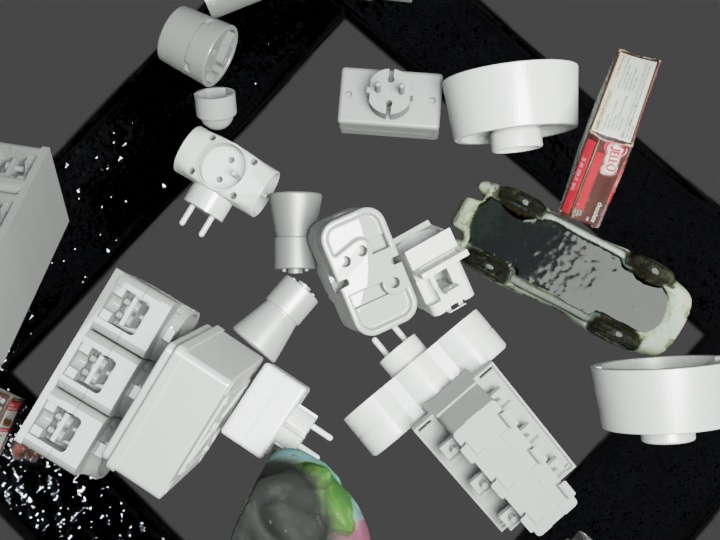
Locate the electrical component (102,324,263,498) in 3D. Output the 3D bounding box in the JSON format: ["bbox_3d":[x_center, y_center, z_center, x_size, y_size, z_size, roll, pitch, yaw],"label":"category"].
[{"bbox_3d":[-0.133,0.105,0.825,0.056,0.109,0.108,33,99,4],"label":"electrical component"}]

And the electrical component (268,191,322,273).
[{"bbox_3d":[-0.053,-0.030,0.882,0.044,0.044,0.065,0,88,2],"label":"electrical component"}]

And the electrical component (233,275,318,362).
[{"bbox_3d":[-0.066,0.037,0.875,0.044,0.044,0.065,39,82,6],"label":"electrical component"}]

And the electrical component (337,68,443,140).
[{"bbox_3d":[0.025,-0.140,0.873,0.083,0.075,0.047,5,84,3],"label":"electrical component"}]

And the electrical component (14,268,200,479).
[{"bbox_3d":[-0.193,0.083,0.849,0.062,0.089,0.150,30,85,6],"label":"electrical component"}]

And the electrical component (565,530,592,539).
[{"bbox_3d":[0.180,0.246,0.803,0.078,0.113,0.057,39,89,6],"label":"electrical component"}]

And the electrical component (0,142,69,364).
[{"bbox_3d":[-0.288,-0.017,0.833,0.062,0.089,0.150,9,51,5],"label":"electrical component"}]

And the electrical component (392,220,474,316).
[{"bbox_3d":[0.057,0.000,0.858,0.042,0.081,0.063,-28,108,-12],"label":"electrical component"}]

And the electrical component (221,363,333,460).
[{"bbox_3d":[-0.059,0.122,0.860,0.077,0.047,0.065,33,85,5],"label":"electrical component"}]

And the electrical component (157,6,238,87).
[{"bbox_3d":[-0.136,-0.188,0.897,0.047,0.055,0.055,27,85,9],"label":"electrical component"}]

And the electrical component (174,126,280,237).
[{"bbox_3d":[-0.119,-0.066,0.886,0.077,0.044,0.079,31,85,5],"label":"electrical component"}]

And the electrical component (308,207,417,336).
[{"bbox_3d":[0.000,0.000,0.854,0.054,0.059,0.095,-24,99,-13],"label":"electrical component"}]

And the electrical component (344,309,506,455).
[{"bbox_3d":[0.041,0.076,0.859,0.138,0.052,0.073,-40,83,-3],"label":"electrical component"}]

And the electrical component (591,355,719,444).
[{"bbox_3d":[0.234,0.101,0.824,0.108,0.108,0.060,-4,90,2],"label":"electrical component"}]

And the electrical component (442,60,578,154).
[{"bbox_3d":[0.122,-0.125,0.855,0.108,0.108,0.060,-6,89,2],"label":"electrical component"}]

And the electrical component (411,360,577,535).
[{"bbox_3d":[0.109,0.140,0.818,0.079,0.063,0.121,-41,112,-2],"label":"electrical component"}]

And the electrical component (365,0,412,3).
[{"bbox_3d":[0.023,-0.245,0.905,0.046,0.040,0.040,7,84,-3],"label":"electrical component"}]
